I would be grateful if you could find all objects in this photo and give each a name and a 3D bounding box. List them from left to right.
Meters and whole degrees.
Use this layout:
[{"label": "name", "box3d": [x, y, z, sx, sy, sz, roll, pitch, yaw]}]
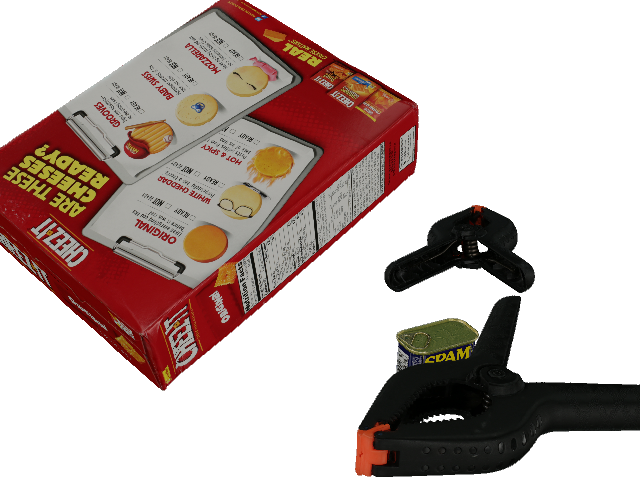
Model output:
[{"label": "cracker box", "box3d": [-0.071, -0.038, 0.634, 0.164, 0.072, 0.213, 36, 63, 28]}, {"label": "can of meat", "box3d": [0.142, 0.153, 1.327, 0.101, 0.084, 0.058, -11, 29, -27]}, {"label": "clamp", "box3d": [0.137, 0.008, 0.918, 0.120, 0.039, 0.171, 9, 25, 22]}, {"label": "clamp", "box3d": [0.101, 0.089, 0.639, 0.209, 0.036, 0.165, -12, 26, -27]}]
